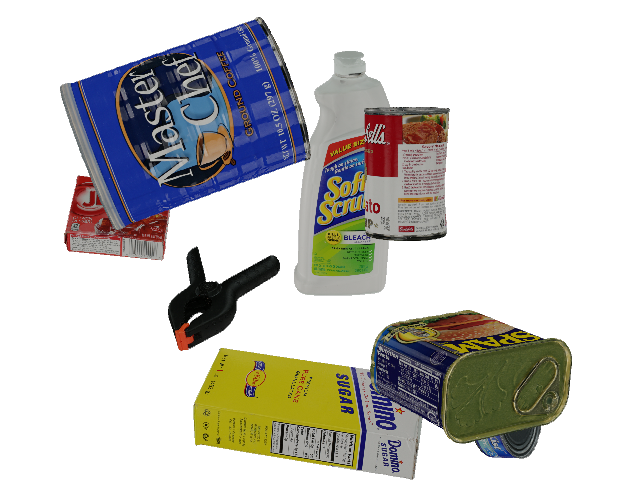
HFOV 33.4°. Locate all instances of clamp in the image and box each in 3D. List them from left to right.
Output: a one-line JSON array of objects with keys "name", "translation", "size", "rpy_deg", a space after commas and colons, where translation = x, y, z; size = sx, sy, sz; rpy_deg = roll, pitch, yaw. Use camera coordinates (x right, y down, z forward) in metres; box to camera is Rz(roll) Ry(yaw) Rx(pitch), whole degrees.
[{"name": "clamp", "translation": [-0.118, 0.064, 1.252], "size": [0.120, 0.039, 0.171], "rpy_deg": [-4, 37, 16]}]

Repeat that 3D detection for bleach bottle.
[{"name": "bleach bottle", "translation": [0.021, -0.068, 1.094], "size": [0.102, 0.251, 0.068], "rpy_deg": [-1, 25, 1]}]

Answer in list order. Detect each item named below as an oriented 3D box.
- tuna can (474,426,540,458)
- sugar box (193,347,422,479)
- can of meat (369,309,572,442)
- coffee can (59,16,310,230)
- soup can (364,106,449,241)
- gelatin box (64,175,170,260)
[{"name": "tuna can", "translation": [0.173, 0.161, 1.003], "size": [0.034, 0.086, 0.085], "rpy_deg": [-8, -5, 37]}, {"name": "sugar box", "translation": [-0.006, 0.136, 0.858], "size": [0.176, 0.048, 0.093], "rpy_deg": [5, 25, 7]}, {"name": "can of meat", "translation": [0.094, 0.083, 0.686], "size": [0.101, 0.057, 0.084], "rpy_deg": [-6, 14, -31]}, {"name": "coffee can", "translation": [-0.090, -0.079, 0.717], "size": [0.140, 0.103, 0.103], "rpy_deg": [-21, 2, -7]}, {"name": "soup can", "translation": [0.069, -0.055, 0.854], "size": [0.068, 0.102, 0.068], "rpy_deg": [0, 10, 0]}, {"name": "gelatin box", "translation": [-0.183, -0.022, 0.972], "size": [0.089, 0.073, 0.030], "rpy_deg": [6, -43, -6]}]
